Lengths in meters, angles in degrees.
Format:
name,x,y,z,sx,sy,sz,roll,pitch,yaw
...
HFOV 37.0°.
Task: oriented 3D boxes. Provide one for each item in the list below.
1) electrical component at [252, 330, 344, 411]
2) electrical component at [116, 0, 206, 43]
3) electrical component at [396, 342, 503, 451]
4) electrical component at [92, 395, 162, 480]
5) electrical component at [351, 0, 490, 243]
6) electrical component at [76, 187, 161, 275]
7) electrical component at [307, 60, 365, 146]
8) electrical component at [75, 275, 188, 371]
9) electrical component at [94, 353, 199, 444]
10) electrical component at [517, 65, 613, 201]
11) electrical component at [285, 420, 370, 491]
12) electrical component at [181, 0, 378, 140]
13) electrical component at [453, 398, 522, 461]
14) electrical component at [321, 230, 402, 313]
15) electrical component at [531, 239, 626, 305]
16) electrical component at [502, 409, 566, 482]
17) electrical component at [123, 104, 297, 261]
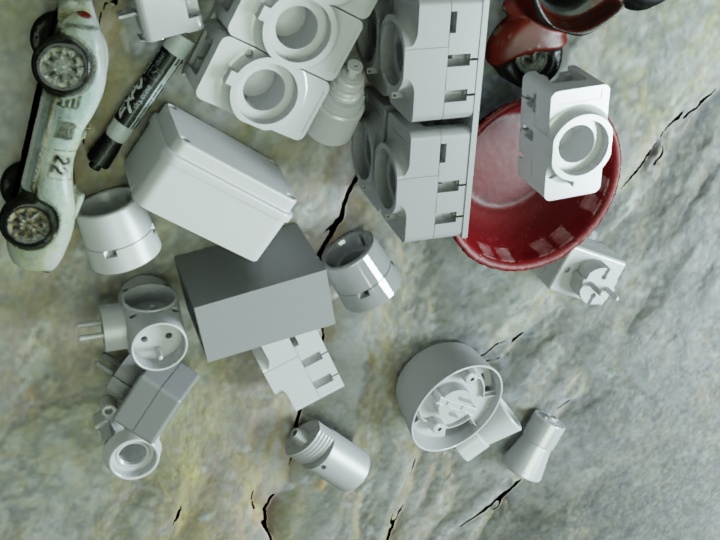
name,x,y,z,sx,sy,sz,roll,pitch,yaw
electrical component,-0.060,0.069,0.918,0.056,0.050,0.089,-27,124,-5
electrical component,-0.137,-0.194,0.742,0.081,0.042,0.063,-17,126,-11
electrical component,0.083,0.117,0.993,0.099,0.064,0.099,-10,121,-16
electrical component,-0.194,0.143,0.904,0.048,0.055,0.066,-33,125,-1
electrical component,0.040,-0.127,0.811,0.060,0.105,0.186,-8,121,-17
electrical component,-0.183,-0.031,0.810,0.055,0.055,0.047,-20,120,-10
electrical component,-0.015,-0.128,0.813,0.040,0.040,0.078,0,148,-21
electrical component,-0.181,0.042,0.838,0.079,0.077,0.044,-8,121,-17
electrical component,-0.182,0.093,0.880,0.077,0.065,0.047,34,104,-3
electrical component,0.158,-0.104,0.832,0.050,0.055,0.089,-11,121,-16
electrical component,-0.033,0.167,0.988,0.043,0.043,0.081,-46,124,8
electrical component,-0.051,-0.180,0.771,0.089,0.061,0.150,20,109,-30
electrical component,0.118,0.155,1.043,0.065,0.044,0.044,-37,125,8
electrical component,0.000,0.000,0.900,0.055,0.055,0.047,-33,121,-1
electrical component,0.206,0.006,0.969,0.066,0.076,0.047,16,111,-28
electrical component,0.177,0.173,1.077,0.044,0.044,0.065,20,104,-30
electrical component,-0.111,-0.066,0.804,0.113,0.078,0.057,27,109,-31
